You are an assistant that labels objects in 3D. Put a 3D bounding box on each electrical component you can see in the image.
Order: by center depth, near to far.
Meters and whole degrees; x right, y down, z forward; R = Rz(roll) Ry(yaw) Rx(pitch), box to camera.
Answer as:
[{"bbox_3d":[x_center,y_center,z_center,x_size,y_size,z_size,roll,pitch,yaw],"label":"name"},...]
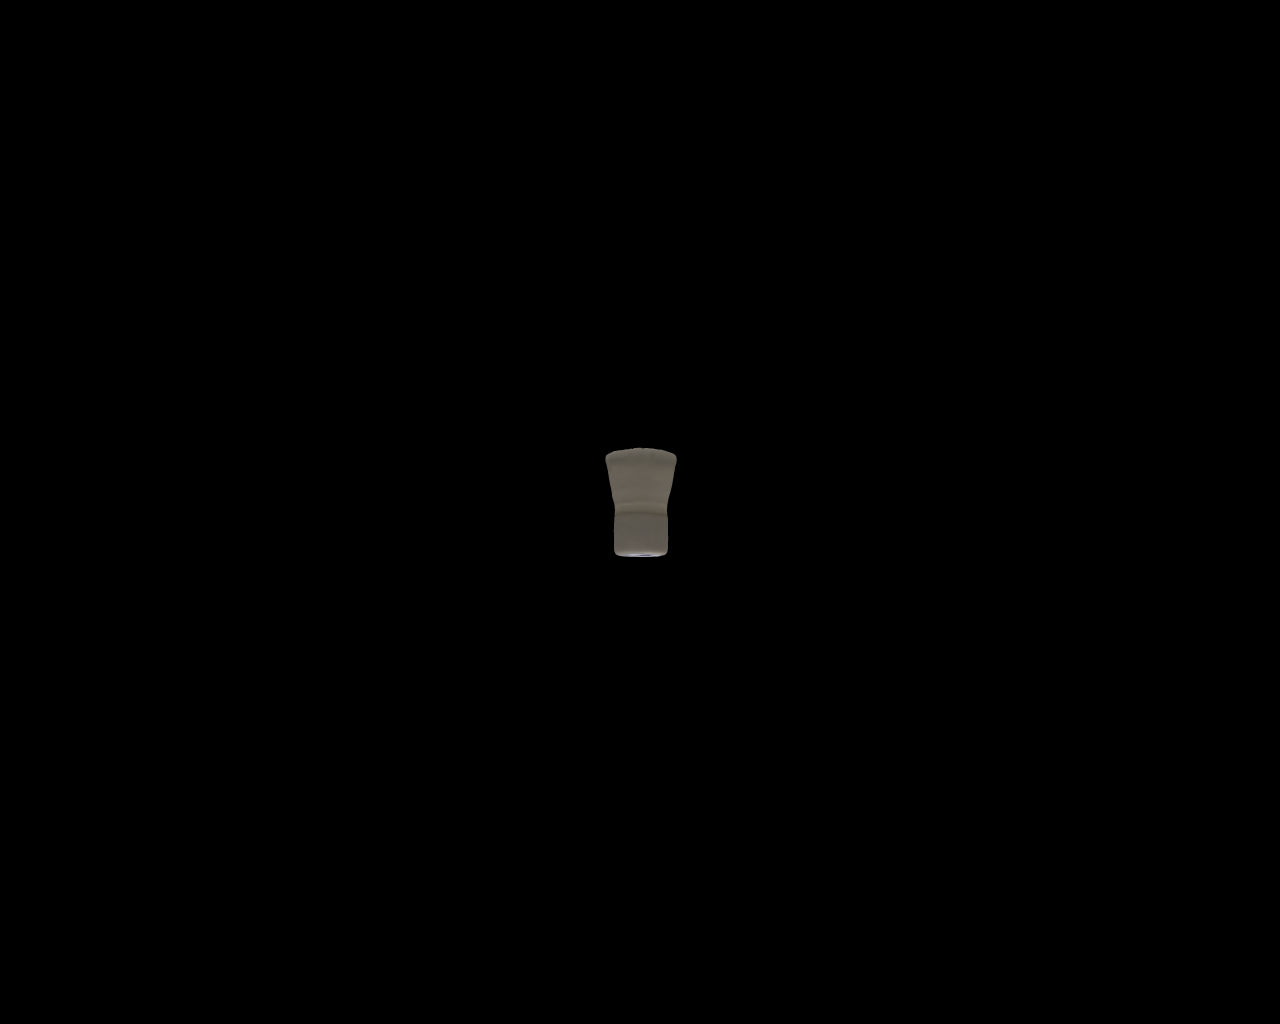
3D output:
[{"bbox_3d":[0.001,-0.003,0.650,0.044,0.065,0.044,0,-7,0],"label":"electrical component"}]
